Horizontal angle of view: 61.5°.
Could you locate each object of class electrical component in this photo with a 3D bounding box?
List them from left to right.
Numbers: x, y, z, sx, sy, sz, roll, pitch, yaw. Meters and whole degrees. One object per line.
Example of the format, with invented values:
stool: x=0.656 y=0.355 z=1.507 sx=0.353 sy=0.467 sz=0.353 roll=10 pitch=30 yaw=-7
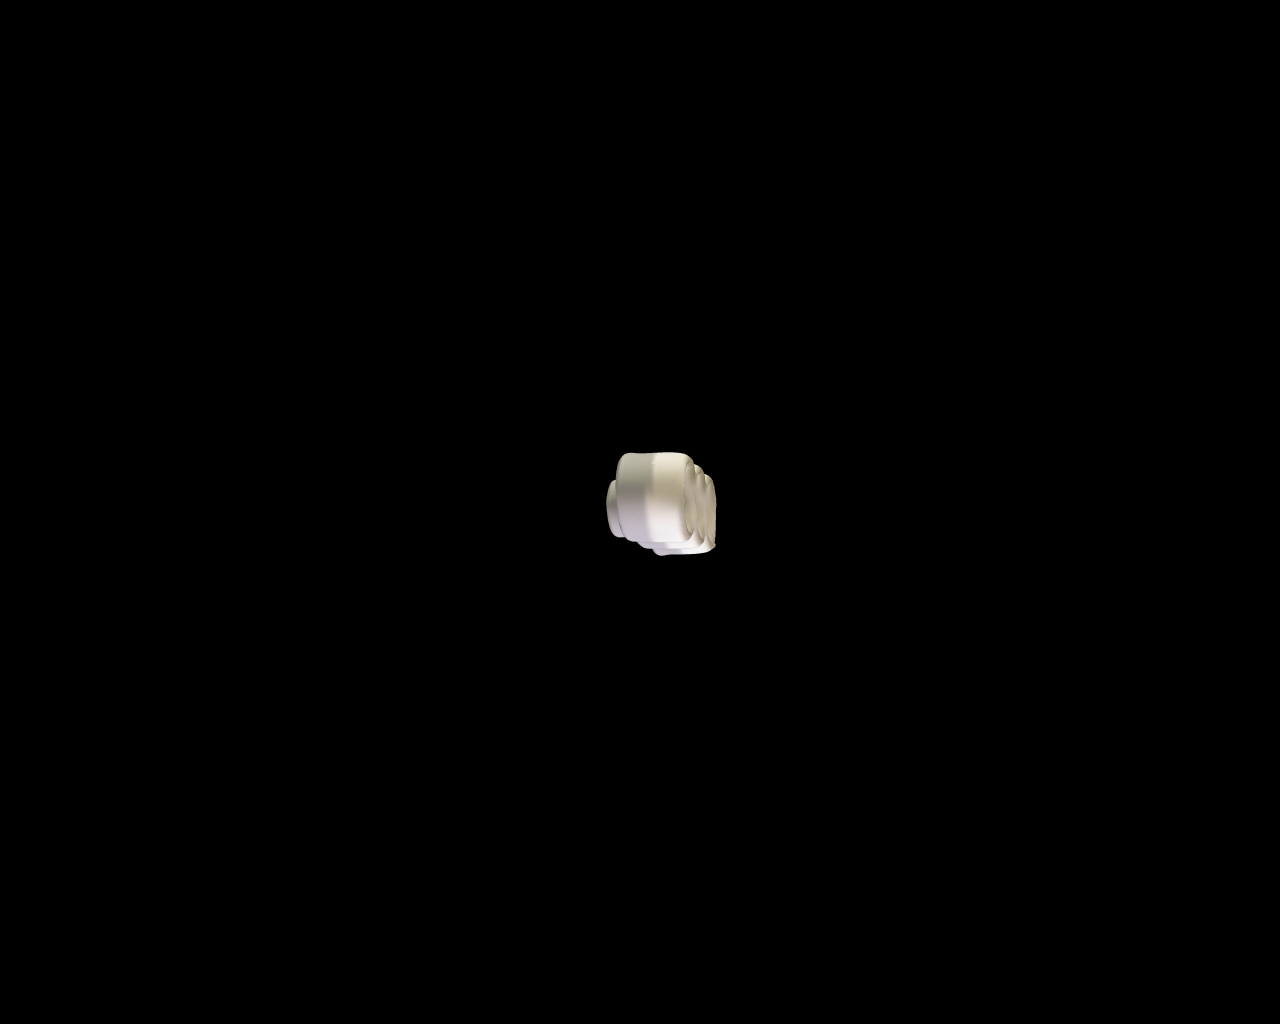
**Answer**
electrical component: x=0.001 y=-0.003 z=0.650 sx=0.074 sy=0.052 sz=0.138 roll=-1 pitch=-7 yaw=11
